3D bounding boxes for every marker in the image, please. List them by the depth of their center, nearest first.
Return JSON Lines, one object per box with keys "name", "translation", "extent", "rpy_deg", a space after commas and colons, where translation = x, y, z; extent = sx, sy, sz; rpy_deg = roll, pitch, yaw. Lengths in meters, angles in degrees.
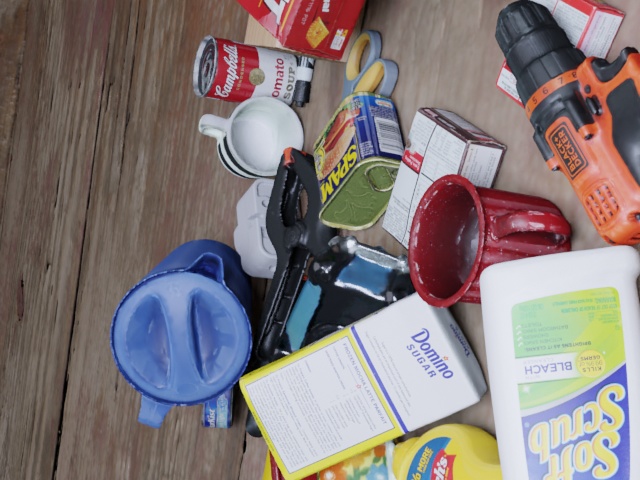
{"name": "marker", "translation": [-0.012, -0.202, 1.139], "extent": [0.020, 0.020, 0.121], "rpy_deg": [18, 100, 63]}

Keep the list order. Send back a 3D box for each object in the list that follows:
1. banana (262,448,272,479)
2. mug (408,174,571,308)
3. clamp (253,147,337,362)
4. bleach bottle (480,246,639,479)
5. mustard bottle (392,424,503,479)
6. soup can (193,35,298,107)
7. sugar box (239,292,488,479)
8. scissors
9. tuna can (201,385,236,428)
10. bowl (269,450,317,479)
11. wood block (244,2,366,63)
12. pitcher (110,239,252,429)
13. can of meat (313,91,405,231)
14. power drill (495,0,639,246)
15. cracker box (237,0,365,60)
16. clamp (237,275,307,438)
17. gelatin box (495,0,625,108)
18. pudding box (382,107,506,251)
{"name": "banana", "translation": [-0.044, 0.238, 1.071], "extent": [0.070, 0.037, 0.198], "rpy_deg": [-143, 64, -63]}
{"name": "mug", "translation": [0.125, 0.002, 0.740], "extent": [0.117, 0.081, 0.093], "rpy_deg": [-32, 55, 58]}
{"name": "clamp", "translation": [-0.007, 0.001, 1.033], "extent": [0.165, 0.036, 0.210], "rpy_deg": [-21, 61, 42]}
{"name": "bleach bottle", "translation": [0.161, 0.135, 0.640], "extent": [0.068, 0.102, 0.251], "rpy_deg": [51, -149, -75]}
{"name": "mustard bottle", "translation": [0.105, 0.184, 0.762], "extent": [0.192, 0.058, 0.096], "rpy_deg": [22, 101, 63]}
{"name": "soup can", "translation": [-0.081, -0.183, 1.178], "extent": [0.069, 0.102, 0.068], "rpy_deg": [-27, 60, 60]}
{"name": "sugar box", "translation": [0.032, 0.112, 0.824], "extent": [0.176, 0.048, 0.093], "rpy_deg": [-27, 88, 21]}
{"name": "scissors", "translation": [0.020, -0.131, 1.059], "extent": [0.202, 0.016, 0.096], "rpy_deg": [-41, 47, 54]}
{"name": "tuna can", "translation": [-0.112, 0.168, 1.197], "extent": [0.086, 0.033, 0.086], "rpy_deg": [-178, 91, -88]}
{"name": "bowl", "translation": [-0.014, 0.229, 0.959], "extent": [0.162, 0.055, 0.162], "rpy_deg": [174, 90, -84]}
{"name": "wood block", "translation": [-0.003, -0.287, 1.061], "extent": [0.090, 0.090, 0.206], "rpy_deg": [26, 107, 63]}
{"name": "pitcher", "translation": [-0.135, 0.082, 1.109], "extent": [0.243, 0.149, 0.145], "rpy_deg": [-91, -24, -80]}
{"name": "can of meat", "translation": [0.036, -0.072, 0.969], "extent": [0.102, 0.057, 0.084], "rpy_deg": [-52, 37, 46]}
{"name": "power drill", "translation": [0.192, -0.115, 0.633], "extent": [0.188, 0.057, 0.184], "rpy_deg": [-52, 56, 49]}
{"name": "cracker box", "translation": [-0.026, -0.281, 0.940], "extent": [0.214, 0.071, 0.164], "rpy_deg": [52, 127, 45]}
{"name": "clamp", "translation": [-0.053, 0.109, 1.123], "extent": [0.120, 0.039, 0.171], "rpy_deg": [-143, 69, -67]}
{"name": "gelatin box", "translation": [0.166, -0.131, 0.750], "extent": [0.073, 0.030, 0.089], "rpy_deg": [53, 131, 53]}
{"name": "pudding box", "translation": [0.097, -0.040, 0.858], "extent": [0.090, 0.039, 0.113], "rpy_deg": [47, 128, 56]}
